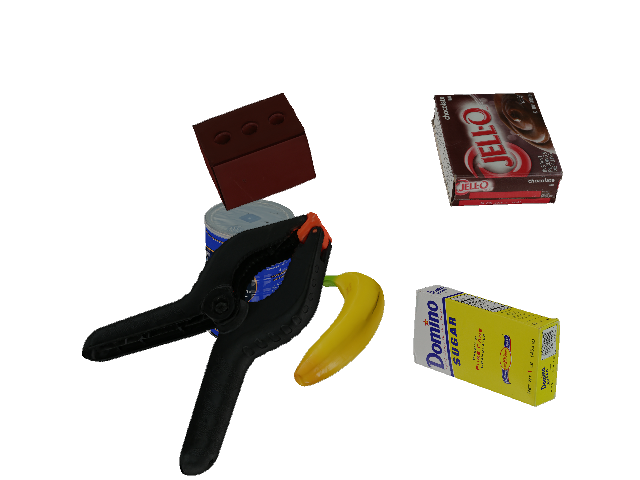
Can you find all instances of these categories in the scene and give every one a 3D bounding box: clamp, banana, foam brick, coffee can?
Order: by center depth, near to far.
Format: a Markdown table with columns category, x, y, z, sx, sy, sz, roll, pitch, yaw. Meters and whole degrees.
| category | x | y | z | sx | sy | sz | roll | pitch | yaw |
| --- | --- | --- | --- | --- | --- | --- | --- | --- | --- |
| clamp | -0.054 | 0.057 | 0.652 | 0.171 | 0.120 | 0.039 | -38 | -24 | 0 |
| foam brick | -0.050 | -0.068 | 0.822 | 0.078 | 0.051 | 0.053 | -21 | 47 | -7 |
| banana | 0.024 | 0.074 | 0.977 | 0.070 | 0.037 | 0.197 | -25 | 16 | 17 |
| coffee can | -0.082 | 0.036 | 1.233 | 0.103 | 0.140 | 0.103 | 2 | 26 | -1 |

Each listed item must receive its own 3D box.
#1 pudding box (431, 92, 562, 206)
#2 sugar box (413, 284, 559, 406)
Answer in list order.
| category | x | y | z | sx | sy | sz | roll | pitch | yaw |
| --- | --- | --- | --- | --- | --- | --- | --- | --- | --- |
| pudding box | 0.146 | -0.078 | 0.904 | 0.090 | 0.039 | 0.113 | -1 | 43 | -5 |
| sugar box | 0.183 | 0.115 | 1.200 | 0.177 | 0.093 | 0.048 | 14 | 18 | 43 |
